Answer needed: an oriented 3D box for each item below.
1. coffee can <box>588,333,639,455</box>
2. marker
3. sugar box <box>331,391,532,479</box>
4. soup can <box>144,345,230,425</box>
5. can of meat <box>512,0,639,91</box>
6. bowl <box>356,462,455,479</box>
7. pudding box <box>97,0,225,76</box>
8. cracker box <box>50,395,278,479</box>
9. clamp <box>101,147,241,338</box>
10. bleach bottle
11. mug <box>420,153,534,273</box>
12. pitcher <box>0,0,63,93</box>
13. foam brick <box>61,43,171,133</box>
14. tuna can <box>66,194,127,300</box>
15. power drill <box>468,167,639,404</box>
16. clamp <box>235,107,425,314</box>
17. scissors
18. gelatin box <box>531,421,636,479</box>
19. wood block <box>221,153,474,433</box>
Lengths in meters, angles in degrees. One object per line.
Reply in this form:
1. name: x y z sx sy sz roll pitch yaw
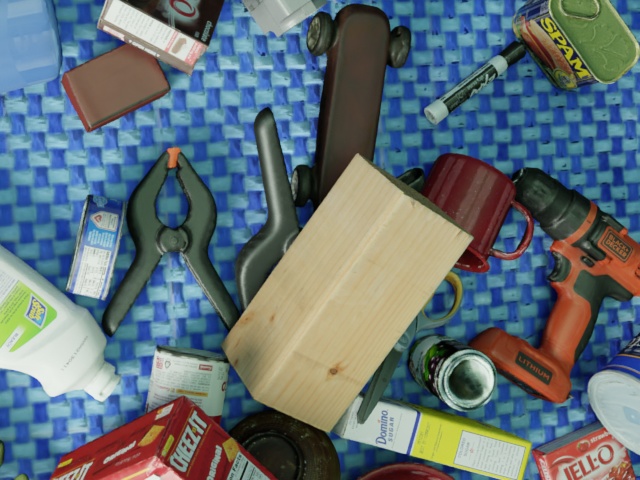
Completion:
1. coffee can: 0.340 0.127 1.019 0.140 0.103 0.103 -37 100 -24
2. marker: 0.151 -0.152 1.020 0.121 0.020 0.020 -38 100 -12
3. sugar box: 0.092 0.173 0.968 0.176 0.093 0.048 20 85 -15
4. soup can: -0.118 0.146 0.922 0.068 0.069 0.102 10 87 -16
5. can of meat: 0.239 -0.193 1.011 0.057 0.084 0.102 -41 101 -12
6. bowl: 0.067 0.280 0.981 0.162 0.055 0.162 0 91 -16
7. pudding box: -0.131 -0.198 0.899 0.090 0.039 0.113 25 39 -14
8. cracker box: -0.100 0.241 0.867 0.213 0.164 0.072 46 37 -20
9. clamp: -0.139 0.007 0.931 0.120 0.039 0.171 -9 89 -21
10. bleach bottle: -0.278 0.058 0.881 0.250 0.068 0.102 39 81 -15
11. mug: 0.139 -0.022 0.976 0.117 0.093 0.081 22 77 20
12. pitcher: -0.332 -0.146 0.839 0.242 0.149 0.145 -15 79 -18
13. foam brick: -0.175 -0.132 0.912 0.078 0.053 0.051 -29 98 -15
14. tuna can: -0.187 0.006 0.893 0.033 0.086 0.086 13 87 -14
15. power drill: 0.220 0.046 1.021 0.184 0.057 0.187 35 81 -13
16. clamp: -0.006 0.001 0.941 0.164 0.036 0.210 13 106 -19
17. scissors: 0.061 0.072 0.953 0.096 0.016 0.201 49 48 4
18. gelatin box: 0.261 0.226 1.048 0.089 0.030 0.073 -20 95 -15
19. wood block: 0.020 0.045 0.897 0.090 0.090 0.206 30 100 -34
